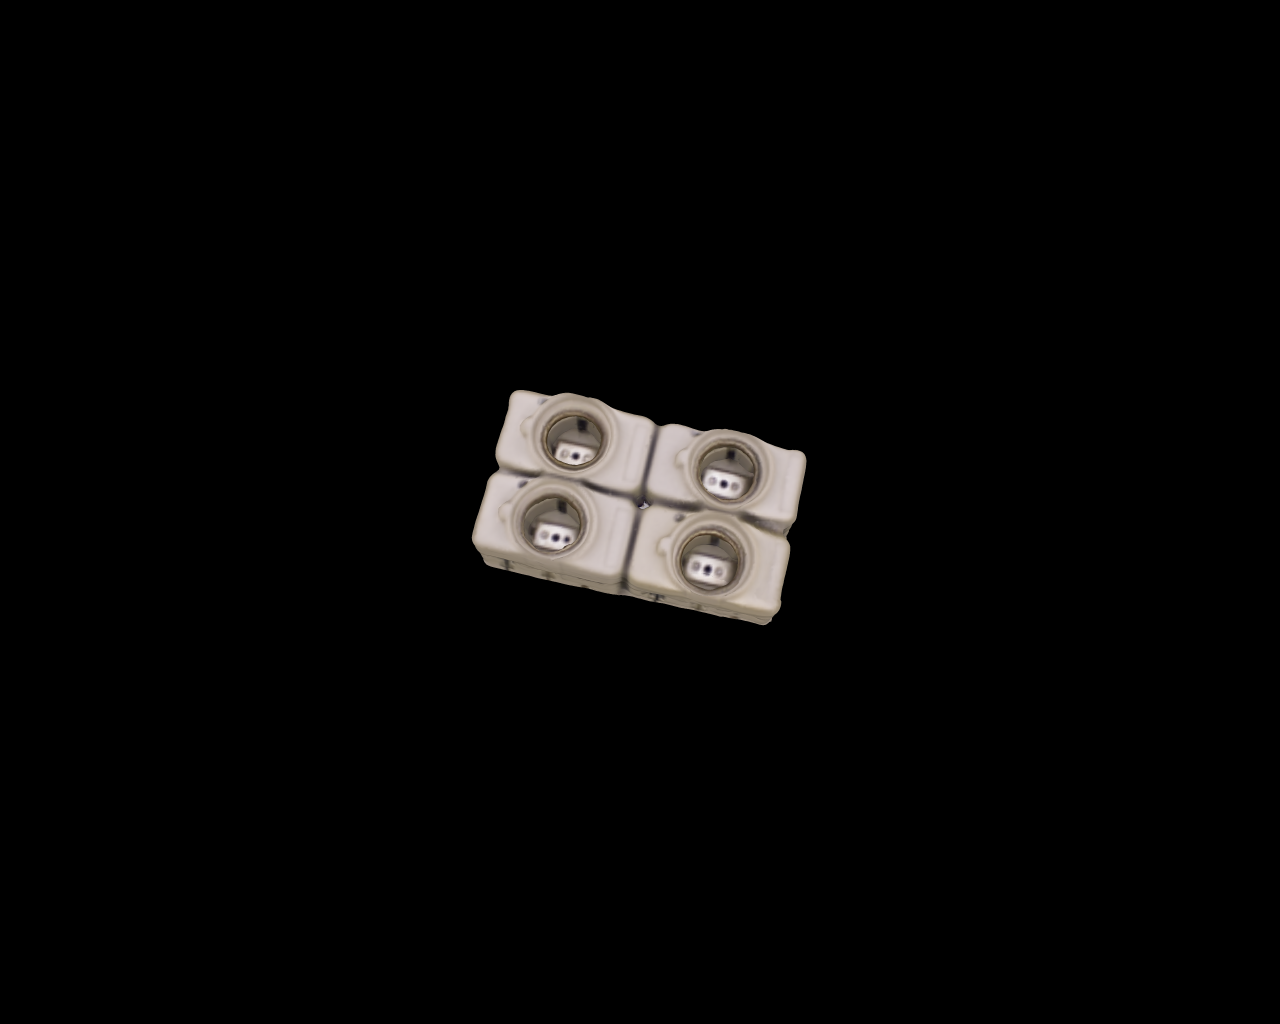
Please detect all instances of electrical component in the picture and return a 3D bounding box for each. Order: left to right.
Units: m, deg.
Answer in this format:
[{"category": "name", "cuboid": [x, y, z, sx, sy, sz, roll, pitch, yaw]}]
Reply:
[{"category": "electrical component", "cuboid": [0.001, -0.003, 0.650, 0.186, 0.105, 0.060, 13, -15, 4]}]
